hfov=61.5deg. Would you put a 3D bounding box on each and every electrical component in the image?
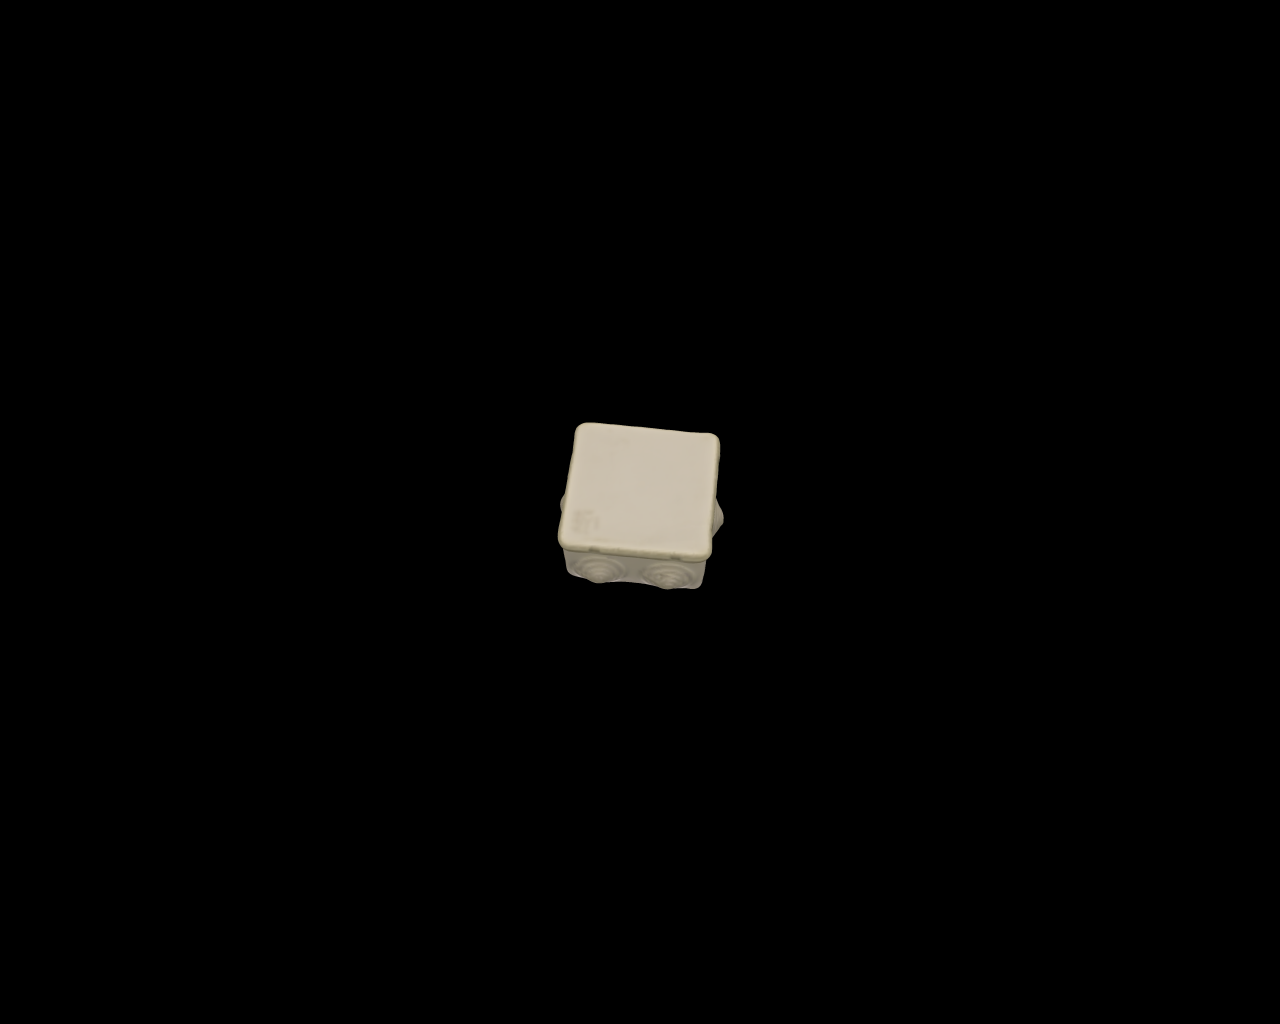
[{"bbox_3d":[0.001,-0.003,0.650,0.100,0.100,0.048,5,-31,3],"label":"electrical component"}]
